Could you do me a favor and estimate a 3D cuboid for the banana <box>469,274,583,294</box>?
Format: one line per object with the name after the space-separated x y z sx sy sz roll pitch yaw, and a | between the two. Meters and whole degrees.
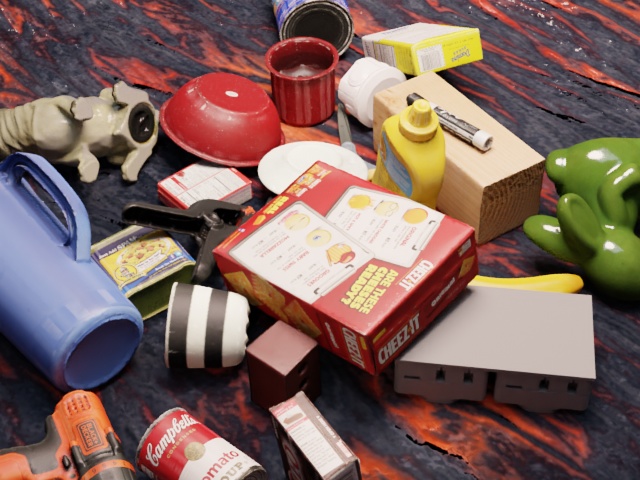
0.173 0.044 1.124 0.198 0.037 0.069 15 72 12 | banana

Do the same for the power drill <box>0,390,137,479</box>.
-0.257 0.232 0.948 0.187 0.057 0.185 -18 43 -19 | power drill

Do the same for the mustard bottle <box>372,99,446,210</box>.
0.096 -0.080 1.146 0.058 0.192 0.096 -16 57 -15 | mustard bottle

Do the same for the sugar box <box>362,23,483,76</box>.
0.129 -0.248 1.381 0.093 0.048 0.176 -16 16 -14 | sugar box

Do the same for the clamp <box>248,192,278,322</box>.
-0.008 0.001 1.183 0.164 0.036 0.210 -8 42 1 | clamp

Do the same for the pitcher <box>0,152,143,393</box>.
-0.286 0.034 1.089 0.144 0.149 0.243 -37 58 -23 | pitcher

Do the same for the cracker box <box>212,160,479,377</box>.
0.025 0.022 1.065 0.214 0.072 0.164 27 58 37 | cracker box

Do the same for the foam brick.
-0.034 0.127 1.028 0.051 0.078 0.052 28 52 29 | foam brick

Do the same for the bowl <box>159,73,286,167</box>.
-0.113 -0.158 1.307 0.162 0.055 0.162 13 36 -10 | bowl

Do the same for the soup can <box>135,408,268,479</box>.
-0.106 0.206 0.958 0.102 0.068 0.068 30 53 28 | soup can

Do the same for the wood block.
0.157 -0.099 1.244 0.090 0.090 0.206 -25 48 -22 | wood block

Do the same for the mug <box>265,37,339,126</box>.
-0.017 -0.207 1.369 0.093 0.081 0.117 16 47 18 | mug

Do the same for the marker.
0.144 -0.135 1.202 0.020 0.020 0.121 -34 52 -28 | marker

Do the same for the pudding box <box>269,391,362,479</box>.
0.000 0.199 0.928 0.039 0.113 0.090 -28 49 -20 | pudding box

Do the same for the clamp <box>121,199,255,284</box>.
-0.119 -0.004 1.150 0.171 0.039 0.120 -11 54 -50 | clamp

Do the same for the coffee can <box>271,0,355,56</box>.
-0.015 -0.324 1.474 0.102 0.103 0.140 -8 44 -5 | coffee can

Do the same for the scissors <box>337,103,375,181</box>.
0.053 -0.102 1.305 0.096 0.016 0.201 7 45 8 | scissors

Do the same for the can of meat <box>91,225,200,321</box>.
-0.190 0.034 1.148 0.102 0.057 0.084 -29 52 -24 | can of meat

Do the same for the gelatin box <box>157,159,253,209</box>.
-0.135 -0.057 1.257 0.089 0.030 0.073 -32 53 -28 | gelatin box
